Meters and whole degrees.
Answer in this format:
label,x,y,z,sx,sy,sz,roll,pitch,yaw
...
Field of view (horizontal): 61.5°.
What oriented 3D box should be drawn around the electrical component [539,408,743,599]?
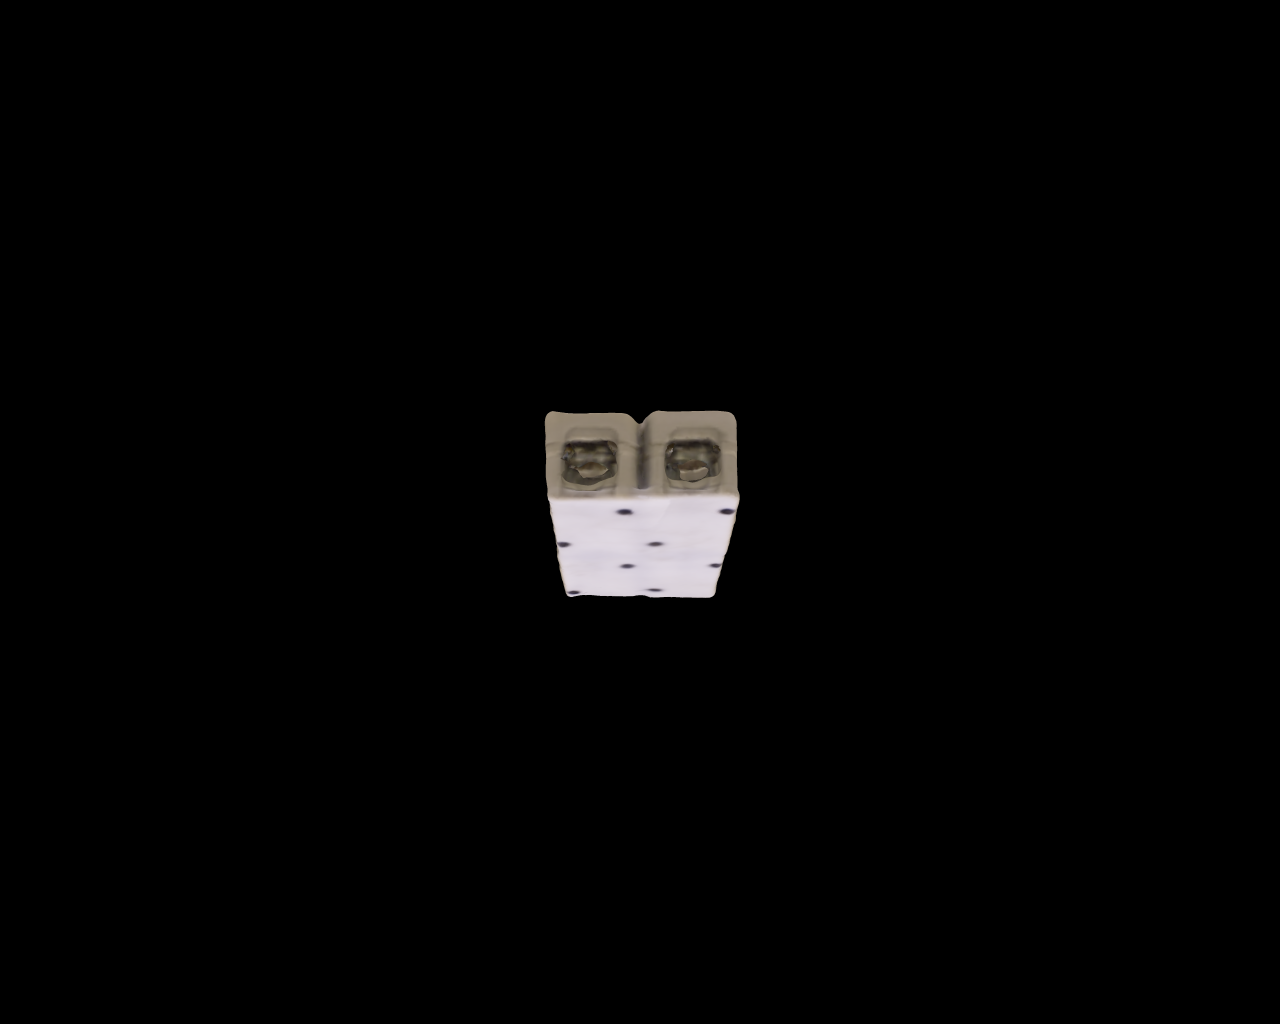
label,x,y,z,sx,sy,sz,roll,pitch,yaw
electrical component,0.001,-0.003,0.650,0.105,0.060,0.186,0,-21,0
